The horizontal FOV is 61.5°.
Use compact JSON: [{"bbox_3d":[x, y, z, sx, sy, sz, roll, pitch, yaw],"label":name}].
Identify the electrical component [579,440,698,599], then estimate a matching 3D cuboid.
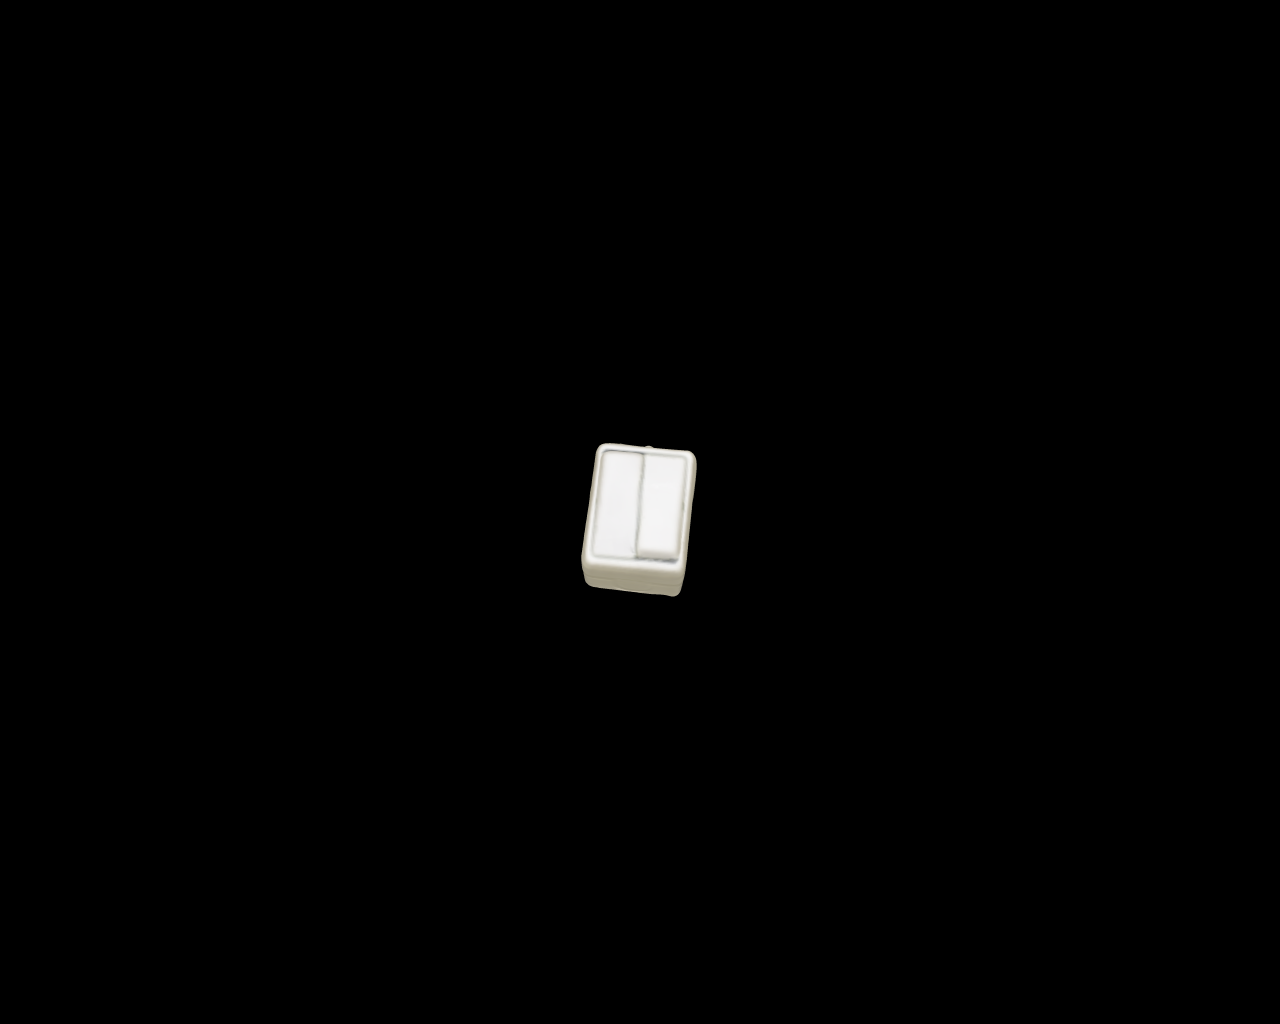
[{"bbox_3d":[0.001,-0.003,0.650,0.062,0.096,0.061,7,-19,2],"label":"electrical component"}]
